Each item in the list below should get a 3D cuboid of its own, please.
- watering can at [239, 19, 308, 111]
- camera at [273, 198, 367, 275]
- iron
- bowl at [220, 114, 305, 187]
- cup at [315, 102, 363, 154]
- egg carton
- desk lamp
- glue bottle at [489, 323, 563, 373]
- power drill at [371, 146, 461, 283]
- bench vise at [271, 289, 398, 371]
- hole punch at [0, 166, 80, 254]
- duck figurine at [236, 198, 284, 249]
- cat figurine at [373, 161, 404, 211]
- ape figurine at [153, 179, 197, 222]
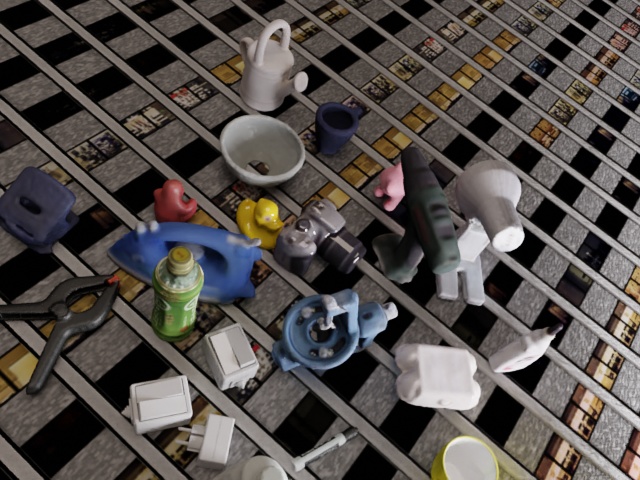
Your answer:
[{"bbox_3d":[-0.099,-0.369,1.195,0.173,0.194,0.101,25,54,-1],"label":"watering can"},{"bbox_3d":[0.010,0.004,1.046,0.136,0.100,0.143,39,55,9],"label":"camera"},{"bbox_3d":[-0.221,0.014,0.940,0.258,0.141,0.118,12,55,-10],"label":"iron"},{"bbox_3d":[-0.118,-0.163,1.128,0.168,0.074,0.167,8,56,-12],"label":"bowl"},{"bbox_3d":[0.035,-0.233,1.211,0.118,0.095,0.091,-31,72,-31],"label":"cup"},{"bbox_3d":[0.199,0.234,0.977,0.150,0.069,0.107,8,56,-13],"label":"egg carton"},{"bbox_3d":[0.305,-0.015,1.084,0.118,0.213,0.203,10,56,-11],"label":"desk lamp"},{"bbox_3d":[0.367,0.184,0.999,0.078,0.173,0.037,-7,60,-21],"label":"glue bottle"},{"bbox_3d":[0.170,-0.024,1.049,0.076,0.208,0.229,-10,62,-23],"label":"power drill"},{"bbox_3d":[0.032,0.117,0.906,0.208,0.219,0.121,-32,72,-32],"label":"bench vise"},{"bbox_3d":[-0.461,-0.049,0.934,0.108,0.091,0.101,33,54,5],"label":"hole punch"},{"bbox_3d":[-0.105,-0.044,1.048,0.078,0.086,0.104,-35,74,-32],"label":"duck figurine"},{"bbox_3d":[0.165,-0.119,1.165,0.128,0.117,0.067,-20,66,-28],"label":"cat figurine"},{"bbox_3d":[-0.260,-0.072,1.013,0.078,0.092,0.076,33,54,5],"label":"ape figurine"}]
